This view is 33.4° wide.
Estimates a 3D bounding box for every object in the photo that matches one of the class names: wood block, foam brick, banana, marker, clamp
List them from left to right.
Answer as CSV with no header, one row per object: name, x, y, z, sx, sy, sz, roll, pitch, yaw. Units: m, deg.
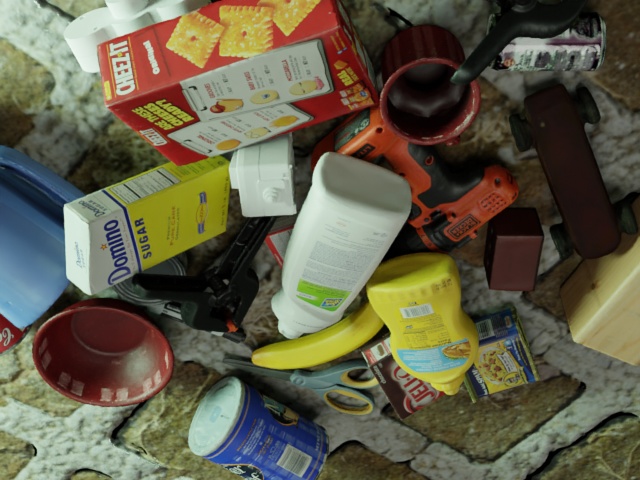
marker,-0.141,0.093,1.233,0.121,0.020,0.020,22,125,-18
clamp,-0.103,0.042,1.142,0.164,0.036,0.210,-33,155,-6
banana,0.012,0.108,1.240,0.198,0.037,0.069,-34,112,23
clamp,0.166,-0.219,0.954,0.171,0.039,0.120,-25,87,-16
foam brick,0.208,0.010,1.154,0.051,0.053,0.078,0,127,-1
wood block,0.359,0.025,1.146,0.090,0.091,0.206,21,125,-17

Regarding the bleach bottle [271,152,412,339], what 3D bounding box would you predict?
bleach bottle,0.002,0.022,1.101,0.102,0.068,0.251,18,138,-11

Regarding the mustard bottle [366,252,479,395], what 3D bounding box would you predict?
mustard bottle,0.121,0.101,1.158,0.096,0.058,0.191,-12,128,15

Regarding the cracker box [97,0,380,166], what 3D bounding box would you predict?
cracker box,-0.068,-0.151,0.965,0.214,0.072,0.164,-16,161,11

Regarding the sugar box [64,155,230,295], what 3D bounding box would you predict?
sugar box,-0.168,-0.021,1.058,0.048,0.175,0.093,34,135,29

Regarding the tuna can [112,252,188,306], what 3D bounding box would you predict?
tuna can,-0.188,0.030,1.172,0.086,0.033,0.086,-1,129,-1

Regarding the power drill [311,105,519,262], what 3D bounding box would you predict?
power drill,0.082,-0.050,1.102,0.187,0.057,0.185,34,122,-27

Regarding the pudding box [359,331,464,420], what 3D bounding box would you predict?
pudding box,0.109,0.149,1.254,0.090,0.039,0.113,-32,127,-1

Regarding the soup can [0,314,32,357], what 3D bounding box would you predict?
soup can,-0.376,0.073,1.181,0.069,0.068,0.102,-22,125,15

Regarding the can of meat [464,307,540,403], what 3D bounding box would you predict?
can of meat,0.203,0.134,1.251,0.084,0.057,0.102,-19,126,11

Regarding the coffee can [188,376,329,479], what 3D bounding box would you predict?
coffee can,-0.074,0.242,1.301,0.140,0.103,0.103,34,121,-25

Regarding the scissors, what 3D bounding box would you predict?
scissors,-0.008,0.158,1.291,0.201,0.016,0.096,28,121,-22

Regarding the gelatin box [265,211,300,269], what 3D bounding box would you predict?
gelatin box,-0.007,0.001,1.157,0.089,0.030,0.073,-19,125,15

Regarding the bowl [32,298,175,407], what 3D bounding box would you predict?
bowl,-0.245,0.119,1.228,0.162,0.055,0.162,-1,129,-1

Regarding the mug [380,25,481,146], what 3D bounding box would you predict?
mug,0.106,-0.142,1.011,0.093,0.081,0.117,-24,125,17

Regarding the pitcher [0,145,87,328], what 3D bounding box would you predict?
pitcher,-0.347,-0.035,1.060,0.242,0.145,0.149,40,82,-25
